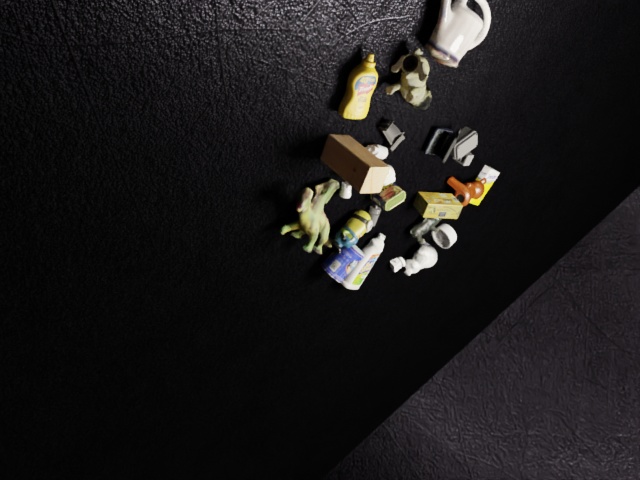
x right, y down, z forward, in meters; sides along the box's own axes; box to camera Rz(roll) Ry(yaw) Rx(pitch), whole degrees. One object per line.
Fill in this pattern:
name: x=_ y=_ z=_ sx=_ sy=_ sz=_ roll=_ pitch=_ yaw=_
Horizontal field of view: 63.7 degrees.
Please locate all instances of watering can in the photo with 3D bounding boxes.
watering can: x=0.394 y=-0.649 z=1.542 sx=0.347 sy=0.221 sz=0.106 roll=9 pitch=29 yaw=-48

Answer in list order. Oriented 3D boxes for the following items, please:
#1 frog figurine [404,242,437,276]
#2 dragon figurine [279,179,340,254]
frog figurine: x=0.442 y=0.095 z=2.273 sx=0.123 sy=0.162 sz=0.135 roll=29 pitch=-23 yaw=11
dragon figurine: x=0.005 y=-0.086 z=1.716 sx=0.123 sy=0.241 sz=0.410 roll=34 pitch=11 yaw=21
